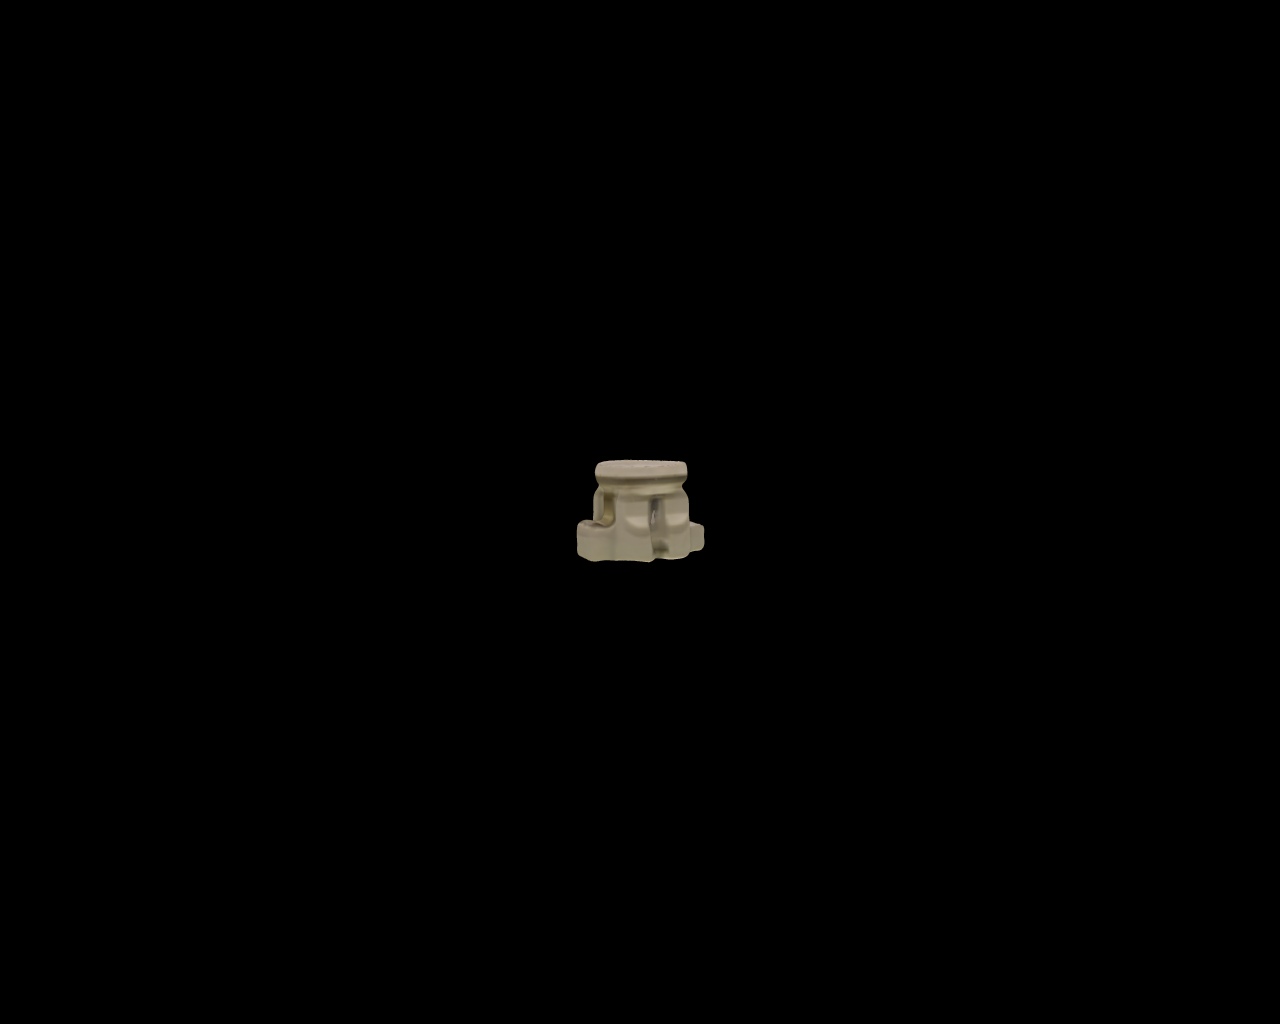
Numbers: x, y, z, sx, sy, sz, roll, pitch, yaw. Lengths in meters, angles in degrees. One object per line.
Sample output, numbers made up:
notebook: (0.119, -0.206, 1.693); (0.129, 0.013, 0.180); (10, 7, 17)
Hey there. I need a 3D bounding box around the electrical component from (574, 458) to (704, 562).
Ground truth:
electrical component: (0.001, -0.003, 0.650); (0.078, 0.057, 0.058); (-3, 8, -26)
